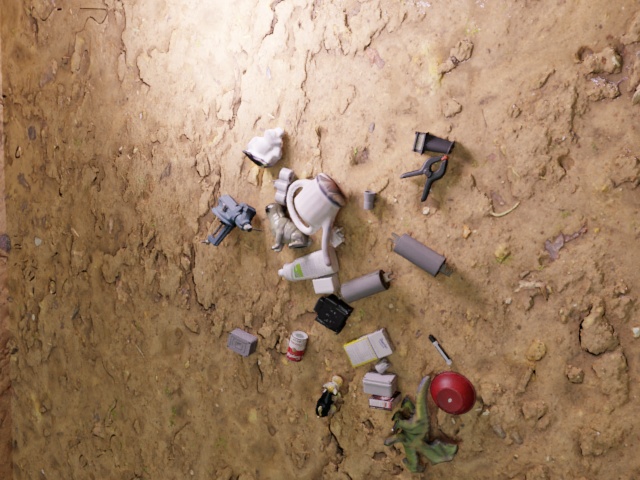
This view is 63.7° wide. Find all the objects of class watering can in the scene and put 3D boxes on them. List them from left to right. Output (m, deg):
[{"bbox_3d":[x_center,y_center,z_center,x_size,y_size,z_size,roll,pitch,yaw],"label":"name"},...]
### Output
[{"bbox_3d":[0.006,-0.094,1.876,0.221,0.104,0.352,-44,66,26],"label":"watering can"}]

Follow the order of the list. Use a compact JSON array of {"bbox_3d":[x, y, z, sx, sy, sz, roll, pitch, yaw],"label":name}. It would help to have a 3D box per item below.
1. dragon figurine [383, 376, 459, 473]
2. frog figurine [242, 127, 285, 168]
[{"bbox_3d":[0.379,0.686,1.835,0.244,0.124,0.402,31,119,9],"label":"dragon figurine"},{"bbox_3d":[-0.200,-0.359,1.967,0.138,0.120,0.161,27,75,28],"label":"frog figurine"}]
